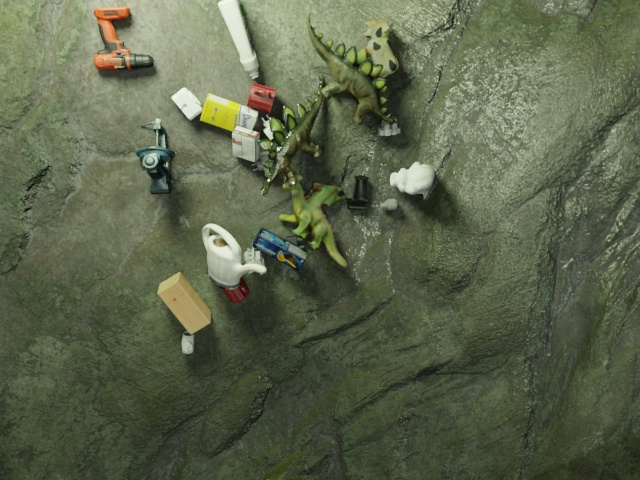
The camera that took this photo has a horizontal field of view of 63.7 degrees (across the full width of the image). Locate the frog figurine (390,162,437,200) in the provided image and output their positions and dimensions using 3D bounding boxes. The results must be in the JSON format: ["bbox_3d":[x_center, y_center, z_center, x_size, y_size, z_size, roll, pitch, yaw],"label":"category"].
[{"bbox_3d":[0.348,-0.232,1.922,0.159,0.121,0.139,21,71,-9],"label":"frog figurine"}]

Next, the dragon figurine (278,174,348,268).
[{"bbox_3d":[0.006,-0.096,1.907,0.407,0.123,0.243,36,91,-21],"label":"dragon figurine"}]

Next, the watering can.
[{"bbox_3d":[-0.311,0.084,1.807,0.105,0.352,0.219,-25,138,-37],"label":"watering can"}]
